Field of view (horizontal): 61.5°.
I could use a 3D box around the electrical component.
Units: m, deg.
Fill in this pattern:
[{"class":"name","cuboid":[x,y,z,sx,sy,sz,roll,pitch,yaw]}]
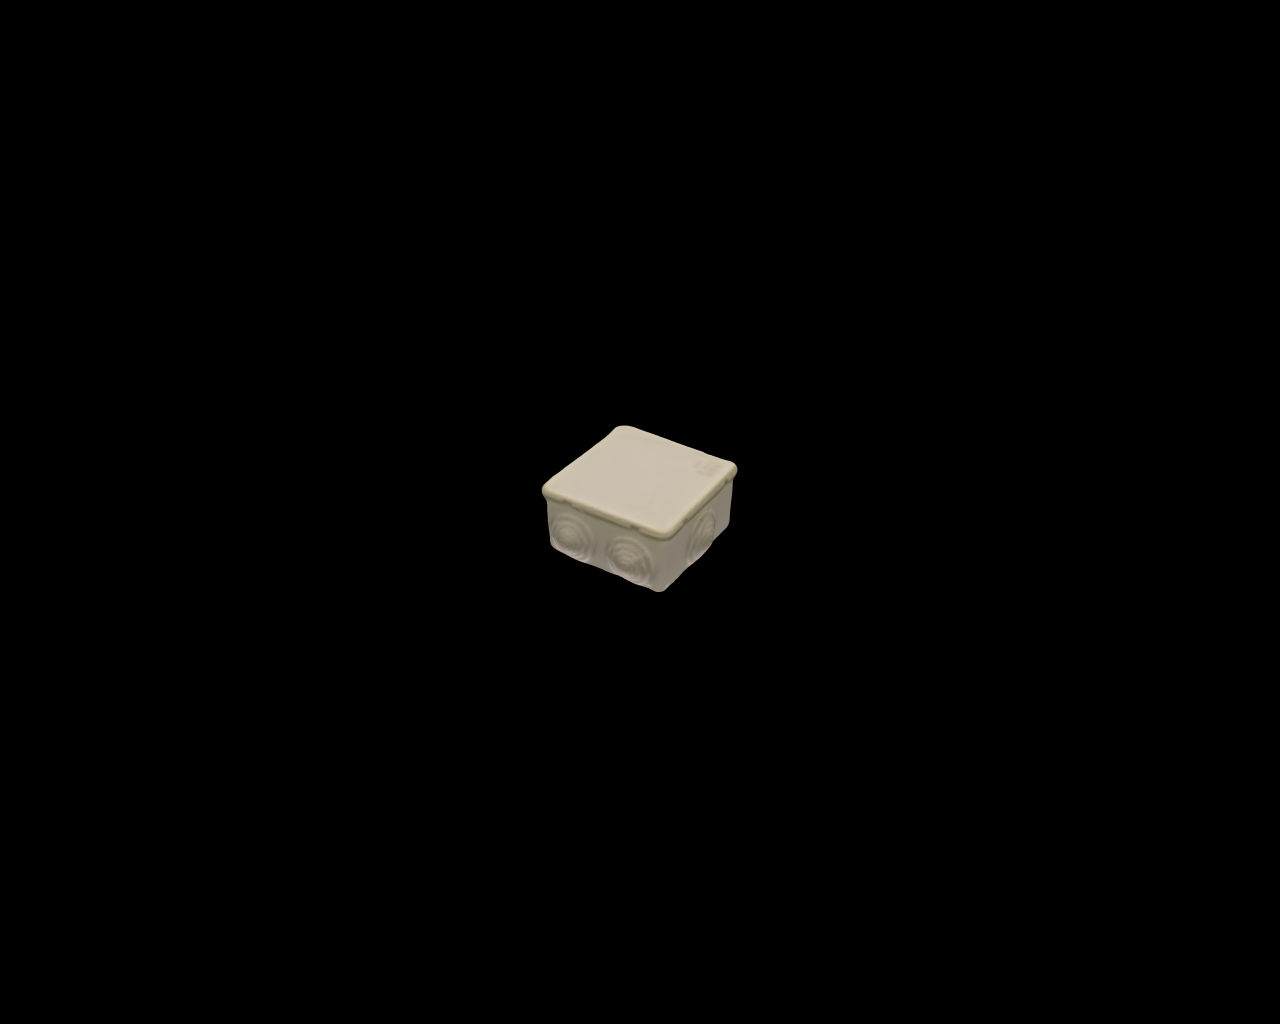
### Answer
[{"class":"electrical component","cuboid":[0.001,-0.003,0.650,0.100,0.048,0.100,21,41,26]}]
